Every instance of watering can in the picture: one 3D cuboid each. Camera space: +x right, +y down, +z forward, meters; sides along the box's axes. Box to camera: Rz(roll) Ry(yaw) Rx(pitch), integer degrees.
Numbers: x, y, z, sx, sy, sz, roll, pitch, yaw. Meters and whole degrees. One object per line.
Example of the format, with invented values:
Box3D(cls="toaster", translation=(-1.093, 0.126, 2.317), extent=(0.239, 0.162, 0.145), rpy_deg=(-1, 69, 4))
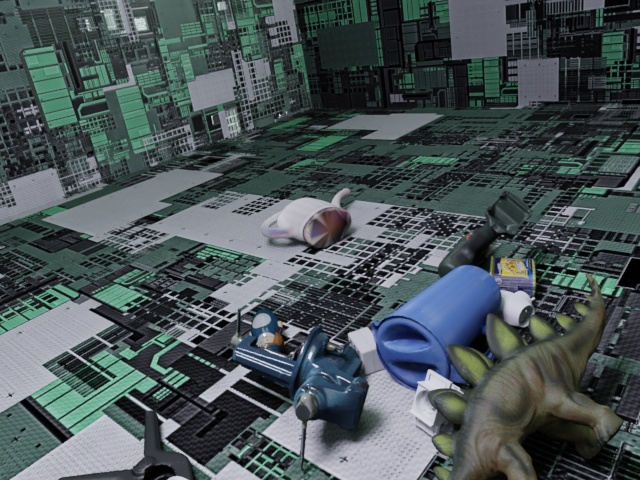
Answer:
Box3D(cls="watering can", translation=(0.004, -0.073, 1.449), extent=(0.351, 0.102, 0.226), rpy_deg=(-25, 28, -30))

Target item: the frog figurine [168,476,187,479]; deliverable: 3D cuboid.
Box3D(cls="frog figurine", translation=(-0.126, 0.316, 0.562), extent=(0.161, 0.137, 0.122), rpy_deg=(-37, 0, -15))
